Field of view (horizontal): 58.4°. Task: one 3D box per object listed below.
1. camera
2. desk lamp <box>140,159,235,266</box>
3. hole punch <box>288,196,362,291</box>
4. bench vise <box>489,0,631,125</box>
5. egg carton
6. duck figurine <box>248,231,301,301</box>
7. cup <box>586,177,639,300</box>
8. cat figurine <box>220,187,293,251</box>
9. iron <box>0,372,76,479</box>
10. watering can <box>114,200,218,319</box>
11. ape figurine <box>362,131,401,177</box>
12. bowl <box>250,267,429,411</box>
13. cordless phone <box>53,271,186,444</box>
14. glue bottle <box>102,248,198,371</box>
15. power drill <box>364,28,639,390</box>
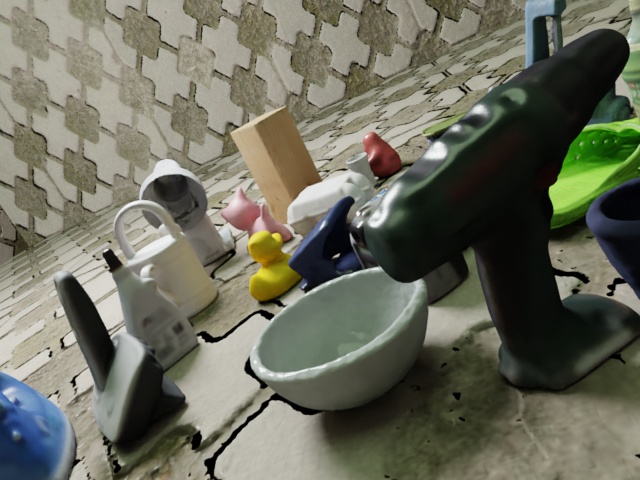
[{"bbox_3d":[0.115,-0.013,0.655,0.137,0.101,0.142,-32,18,-16],"label":"camera"},{"bbox_3d":[-0.262,-0.053,1.123,0.118,0.214,0.203,-28,17,-4],"label":"desk lamp"},{"bbox_3d":[0.007,0.003,0.780,0.100,0.091,0.109,-15,20,31],"label":"hole punch"},{"bbox_3d":[0.311,-0.236,0.817,0.206,0.220,0.122,-10,24,42],"label":"bench vise"},{"bbox_3d":[0.019,-0.061,0.984,0.150,0.069,0.107,-17,20,27],"label":"egg carton"},{"bbox_3d":[-0.075,0.031,0.827,0.077,0.086,0.105,-15,21,32],"label":"duck figurine"},{"bbox_3d":[0.260,0.006,0.401,0.117,0.095,0.092,-13,22,38],"label":"cup"},{"bbox_3d":[-0.124,-0.040,1.046,0.067,0.118,0.127,-37,20,-31],"label":"cat figurine"},{"bbox_3d":[-0.373,0.203,0.665,0.119,0.142,0.257,-39,21,-34],"label":"iron"},{"bbox_3d":[-0.253,0.026,0.913,0.101,0.194,0.172,-30,18,-12],"label":"watering can"},{"bbox_3d":[0.114,-0.171,1.127,0.078,0.092,0.076,-36,20,-29],"label":"ape figurine"},{"bbox_3d":[0.027,0.097,0.508,0.167,0.075,0.167,-24,17,8],"label":"bowl"},{"bbox_3d":[-0.242,0.122,0.634,0.094,0.185,0.147,-36,20,-28],"label":"cordless phone"},{"bbox_3d":[-0.231,0.085,0.745,0.078,0.173,0.037,-38,21,-33],"label":"glue bottle"},{"bbox_3d":[0.152,-0.010,0.411,0.230,0.209,0.075,-30,18,-12],"label":"power drill"}]
